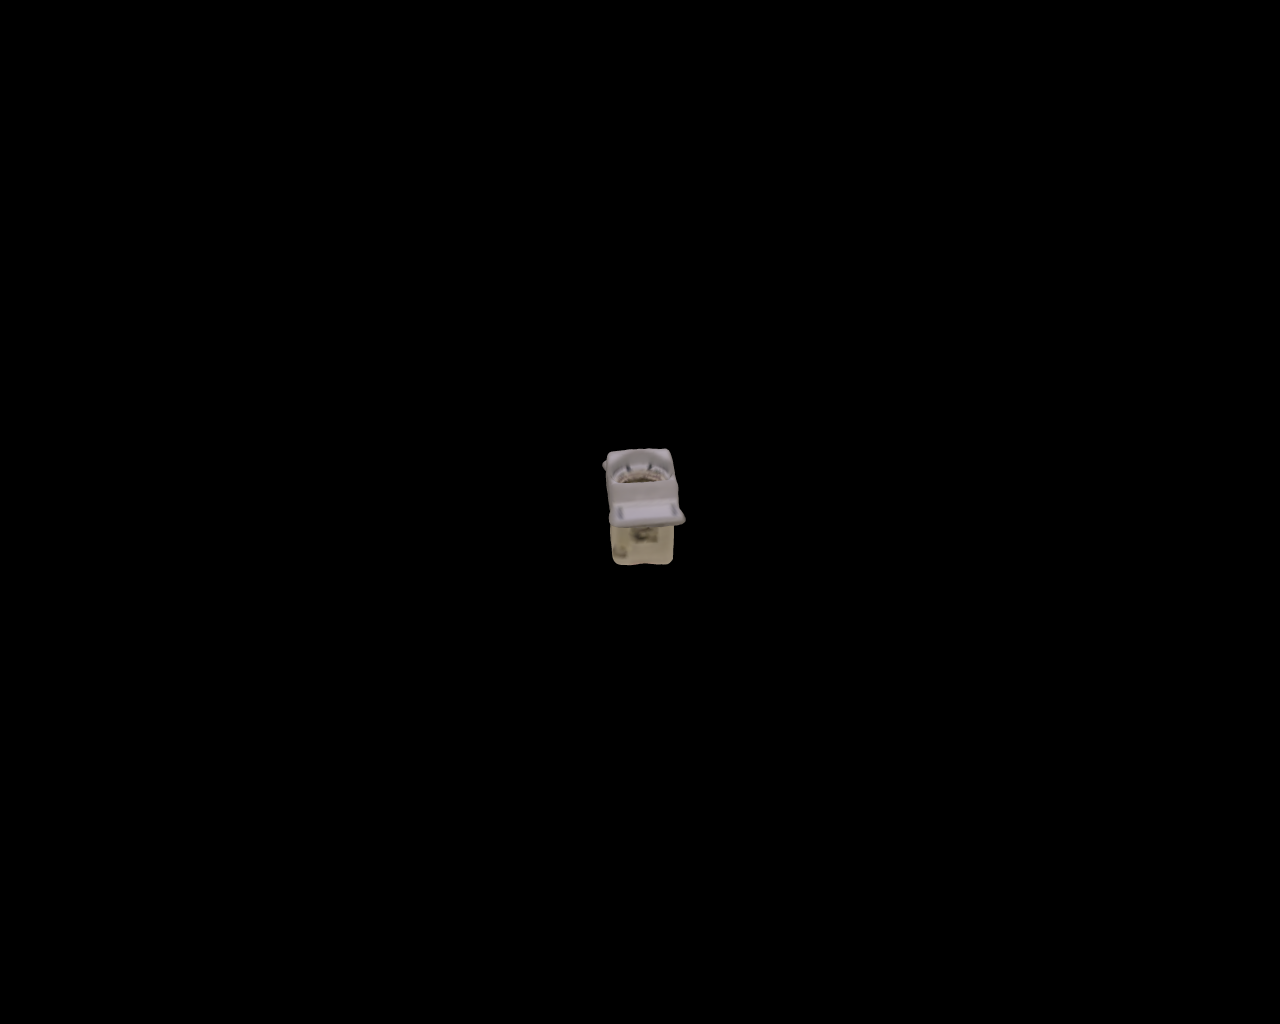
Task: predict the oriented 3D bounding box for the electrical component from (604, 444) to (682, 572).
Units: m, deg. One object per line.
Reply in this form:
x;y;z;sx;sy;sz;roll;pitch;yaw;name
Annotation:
0.001;-0.003;0.650;0.042;0.063;0.081;-2;31;-3;electrical component
